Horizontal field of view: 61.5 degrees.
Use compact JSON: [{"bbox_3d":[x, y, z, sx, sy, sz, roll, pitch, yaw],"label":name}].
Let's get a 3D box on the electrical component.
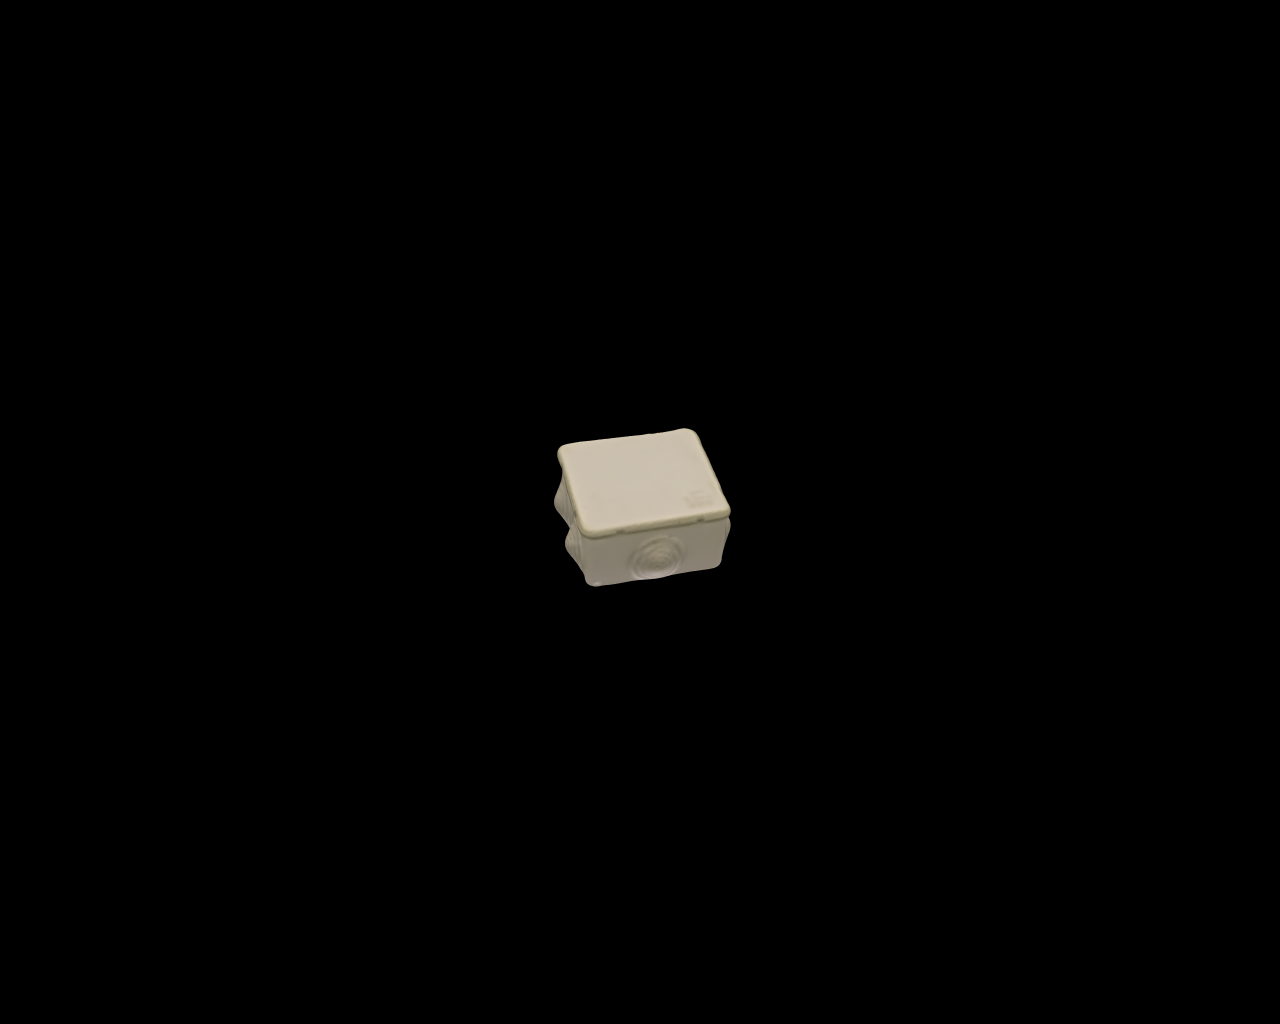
[{"bbox_3d":[0.001,-0.003,0.650,0.100,0.048,0.100,-8,40,-10],"label":"electrical component"}]
